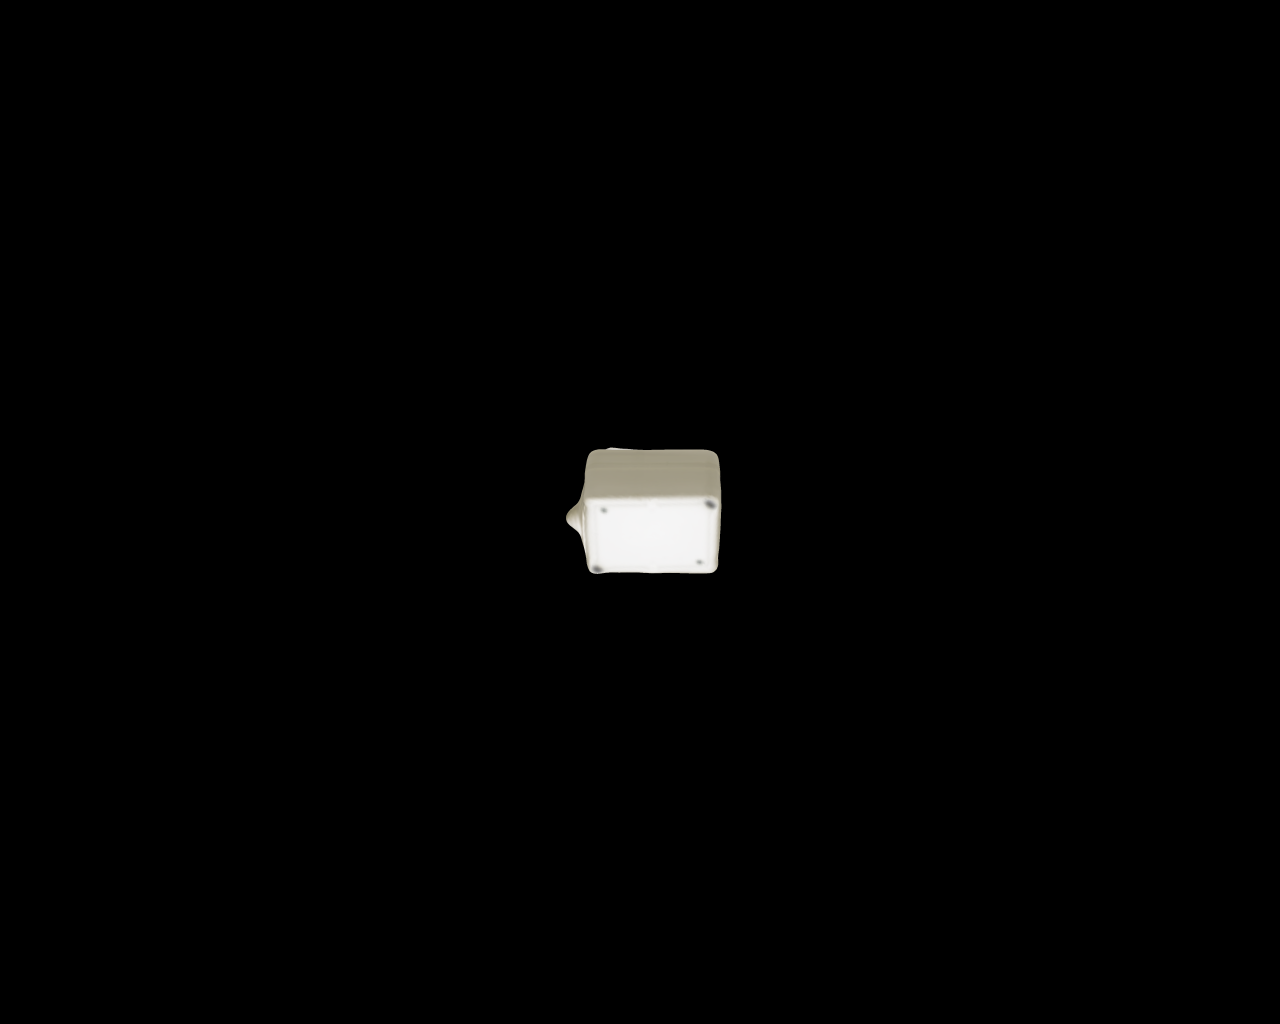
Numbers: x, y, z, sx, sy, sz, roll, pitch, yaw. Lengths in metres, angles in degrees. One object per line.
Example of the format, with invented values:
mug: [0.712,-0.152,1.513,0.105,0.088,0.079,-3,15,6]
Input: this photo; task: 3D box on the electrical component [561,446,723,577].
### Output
electrical component: [0.001,-0.003,0.650,0.096,0.061,0.061,0,37,0]
